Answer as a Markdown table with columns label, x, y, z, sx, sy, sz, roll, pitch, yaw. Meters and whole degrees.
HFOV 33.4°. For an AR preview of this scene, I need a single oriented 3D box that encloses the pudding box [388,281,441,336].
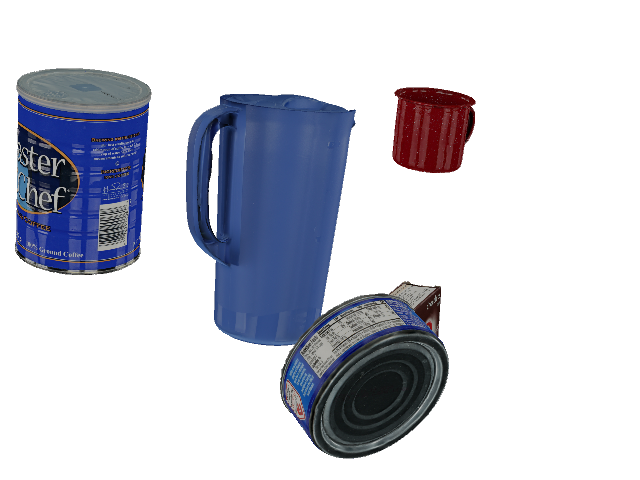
| label | x | y | z | sx | sy | sz | roll | pitch | yaw |
| --- | --- | --- | --- | --- | --- | --- | --- | --- | --- |
| pudding box | 0.061 | 0.092 | 0.855 | 0.039 | 0.090 | 0.113 | 10 | 20 | 21 |

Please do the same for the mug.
| label | x | y | z | sx | sy | sz | roll | pitch | yaw |
| --- | --- | --- | --- | --- | --- | --- | --- | --- | --- |
| mug | 0.136 | -0.129 | 1.240 | 0.117 | 0.081 | 0.093 | -13 | 27 | -42 |

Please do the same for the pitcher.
| label | x | y | z | sx | sy | sz | roll | pitch | yaw |
| --- | --- | --- | --- | --- | --- | --- | --- | --- | --- |
| pitcher | -0.052 | -0.023 | 1.059 | 0.149 | 0.243 | 0.145 | 7 | 12 | 4 |

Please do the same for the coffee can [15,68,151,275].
| label | x | y | z | sx | sy | sz | roll | pitch | yaw |
| --- | --- | --- | --- | --- | --- | --- | --- | --- | --- |
| coffee can | -0.191 | -0.057 | 0.855 | 0.103 | 0.140 | 0.103 | 6 | 22 | -3 |

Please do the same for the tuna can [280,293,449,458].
| label | x | y | z | sx | sy | sz | roll | pitch | yaw |
| --- | --- | --- | --- | --- | --- | --- | --- | --- | --- |
| tuna can | 0.024 | 0.072 | 0.556 | 0.085 | 0.086 | 0.034 | 0 | 33 | -35 |
